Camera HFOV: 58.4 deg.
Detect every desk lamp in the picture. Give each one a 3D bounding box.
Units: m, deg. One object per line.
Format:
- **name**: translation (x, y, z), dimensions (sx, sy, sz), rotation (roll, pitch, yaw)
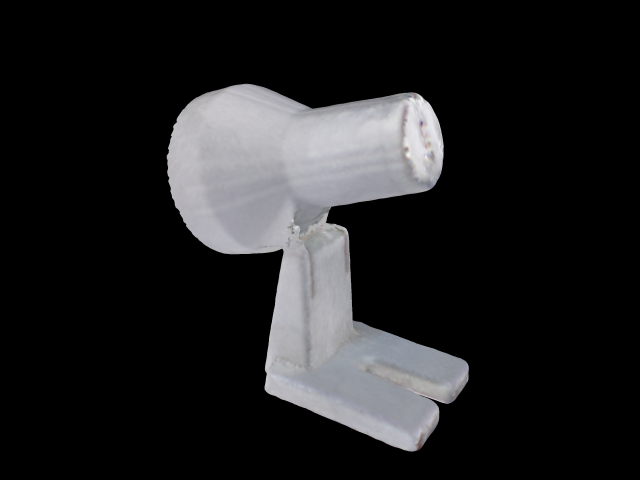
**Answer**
- **desk lamp**: translation (0.004, 0.001, 0.400), dimensions (0.202, 0.214, 0.118), rotation (14, 27, 29)
